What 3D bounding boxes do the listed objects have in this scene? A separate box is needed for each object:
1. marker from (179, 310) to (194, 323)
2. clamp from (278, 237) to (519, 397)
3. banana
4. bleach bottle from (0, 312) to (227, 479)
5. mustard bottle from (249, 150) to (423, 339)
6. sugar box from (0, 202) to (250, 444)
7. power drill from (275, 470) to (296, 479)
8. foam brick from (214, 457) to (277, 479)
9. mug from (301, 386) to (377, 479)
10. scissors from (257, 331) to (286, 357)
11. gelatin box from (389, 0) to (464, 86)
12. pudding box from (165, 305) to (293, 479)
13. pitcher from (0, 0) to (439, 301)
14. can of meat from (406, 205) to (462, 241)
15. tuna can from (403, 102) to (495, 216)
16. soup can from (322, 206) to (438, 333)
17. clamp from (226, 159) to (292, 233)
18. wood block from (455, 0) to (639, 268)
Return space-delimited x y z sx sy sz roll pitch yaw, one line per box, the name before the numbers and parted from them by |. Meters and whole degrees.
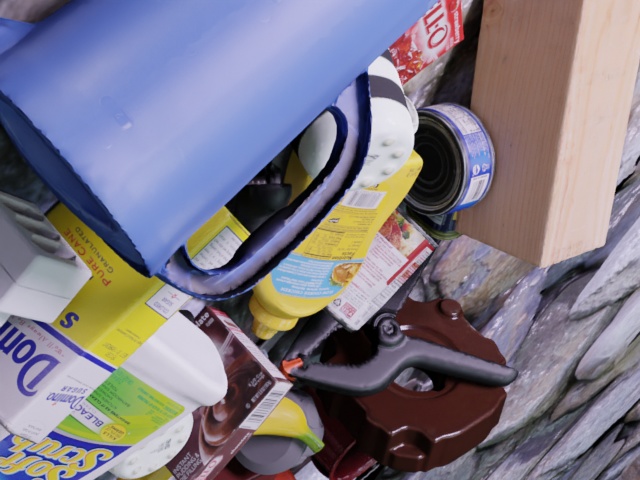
marker | -0.129 0.055 0.757 0.020 0.020 0.120 -52 152 13
clamp | 0.066 0.090 0.950 0.209 0.164 0.036 -25 165 -18
banana | -0.088 0.167 0.884 0.197 0.069 0.037 -13 162 -27
bleach bottle | -0.187 0.136 0.704 0.251 0.068 0.102 -39 125 11
mustard bottle | -0.005 0.001 0.806 0.096 0.058 0.192 5 127 -38
sugar box | -0.135 0.025 0.628 0.176 0.093 0.048 -43 151 -5
power drill | -0.109 0.291 1.067 0.187 0.057 0.184 -29 152 -23
foam brick | -0.087 0.223 1.006 0.078 0.053 0.051 -17 141 -40
mug | 0.017 0.192 1.073 0.093 0.082 0.117 -21 144 -38
scissors | -0.058 0.118 0.937 0.201 0.016 0.096 -38 146 -13
gelatin box | 0.062 -0.151 0.726 0.073 0.030 0.089 -39 152 -13
pudding box | -0.089 0.122 0.827 0.113 0.090 0.039 -48 154 4
pitcher | -0.038 -0.096 0.552 0.242 0.145 0.149 -41 149 -14
can of meat | 0.129 -0.059 0.915 0.101 0.057 0.084 -26 145 -33
tuna can | 0.092 -0.062 0.828 0.033 0.086 0.086 -17 141 -40
soup can | 0.039 0.018 0.883 0.102 0.069 0.068 -47 152 4
clamp | -0.041 -0.029 0.676 0.039 0.120 0.171 3 140 -5
wood block | 0.176 -0.096 0.818 0.090 0.091 0.206 -16 120 -39
